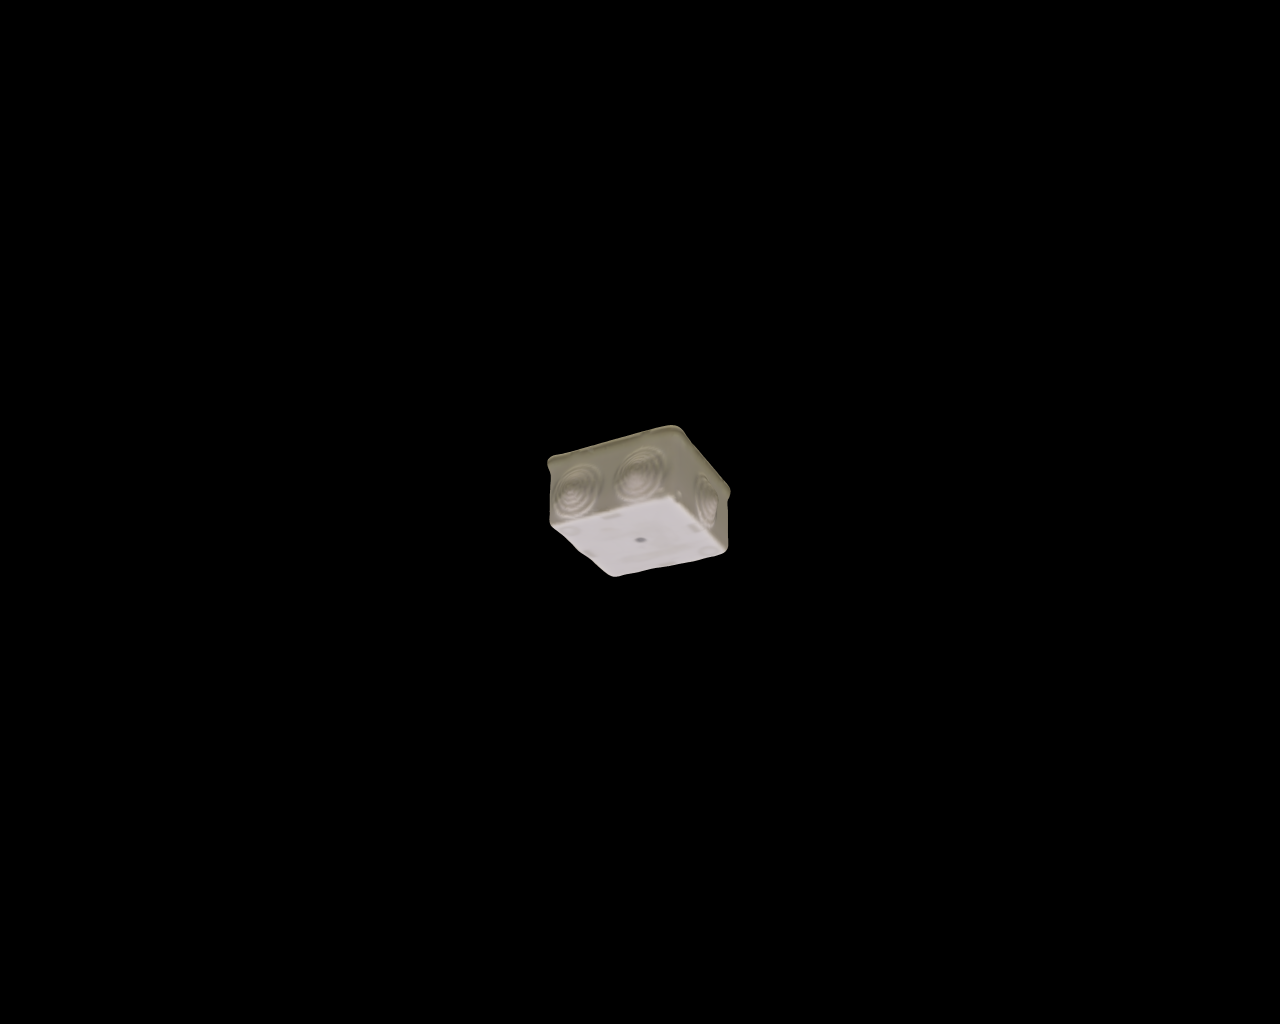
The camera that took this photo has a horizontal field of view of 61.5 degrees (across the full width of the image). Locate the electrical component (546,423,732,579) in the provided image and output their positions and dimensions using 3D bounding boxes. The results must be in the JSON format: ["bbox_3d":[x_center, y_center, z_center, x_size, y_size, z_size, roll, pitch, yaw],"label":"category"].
[{"bbox_3d":[0.001,-0.003,0.650,0.099,0.048,0.099,-13,-32,22],"label":"electrical component"}]
